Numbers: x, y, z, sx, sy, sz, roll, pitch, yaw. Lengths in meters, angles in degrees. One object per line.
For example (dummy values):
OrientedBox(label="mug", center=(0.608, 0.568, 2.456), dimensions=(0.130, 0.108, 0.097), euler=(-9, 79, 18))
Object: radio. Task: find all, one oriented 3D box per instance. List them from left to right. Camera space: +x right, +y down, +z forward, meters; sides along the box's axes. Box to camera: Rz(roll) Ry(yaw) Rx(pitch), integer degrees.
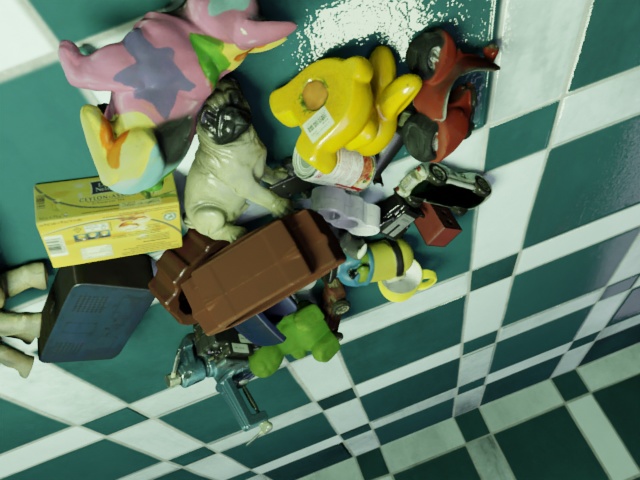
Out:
OrientedBox(label="radio", center=(-0.358, 0.109, 0.855), dimensions=(0.131, 0.073, 0.229), euler=(6, 139, -37))

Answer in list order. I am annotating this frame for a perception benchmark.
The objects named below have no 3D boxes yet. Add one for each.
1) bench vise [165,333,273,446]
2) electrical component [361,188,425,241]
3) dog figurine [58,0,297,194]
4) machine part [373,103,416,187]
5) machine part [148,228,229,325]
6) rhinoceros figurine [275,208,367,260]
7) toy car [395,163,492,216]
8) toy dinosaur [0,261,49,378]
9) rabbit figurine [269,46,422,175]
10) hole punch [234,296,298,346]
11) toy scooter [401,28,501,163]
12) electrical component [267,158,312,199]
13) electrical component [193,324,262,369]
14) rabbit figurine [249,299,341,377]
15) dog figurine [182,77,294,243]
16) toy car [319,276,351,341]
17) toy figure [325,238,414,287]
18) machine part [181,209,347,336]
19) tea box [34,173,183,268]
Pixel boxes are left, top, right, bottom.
OrientedBox(label="bench vise", center=(-0.182, 0.287, 1.076), dimensions=(0.223, 0.241, 0.129), euler=(-7, 144, -49))
OrientedBox(label="electrical component", center=(0.115, -0.033, 0.948), dimensions=(0.119, 0.048, 0.074), euler=(-39, 143, 21))
OrientedBox(label="dog figurine", center=(-0.126, -0.157, 0.530), dimensions=(0.219, 0.108, 0.191), euler=(-16, 102, -6))
OrientedBox(label="machine part", center=(0.109, -0.142, 0.792), dimensions=(0.084, 0.039, 0.138), euler=(-5, 137, -39))
OrientedBox(label="machine part", center=(-0.178, 0.046, 0.823), dimensions=(0.179, 0.056, 0.179), euler=(-42, 156, -23))
OrientedBox(label="rhinoceros figurine", center=(-0.002, -0.003, 0.905), dimensions=(0.190, 0.073, 0.112), euler=(22, 114, -41))
OrientedBox(label="toy car", center=(0.216, -0.088, 0.919), dimensions=(0.201, 0.056, 0.073), euler=(8, 143, -35))
OrientedBox(label="toy dinosaur", center=(-0.480, 0.086, 0.724), dimensions=(0.198, 0.105, 0.471), euler=(5, 134, -29))
OrientedBox(label="rabbit figurine", center=(0.045, -0.165, 0.678), dimensions=(0.162, 0.122, 0.173), euler=(-47, 150, 16))
OrientedBox(label="hole punch", center=(-0.116, 0.128, 0.931), dimensions=(0.116, 0.092, 0.142), euler=(-28, 116, 27))
OrientedBox(label="toy scooter", center=(0.178, -0.194, 0.713), dimensions=(0.135, 0.075, 0.183), euler=(-24, 132, -19))
OrientedBox(label="electrical component", center=(-0.048, -0.084, 0.801), dimensions=(0.063, 0.021, 0.094), euler=(-24, 148, 3))
OrientedBox(label="electrical component", center=(-0.173, 0.170, 0.990), dimensions=(0.115, 0.134, 0.058), euler=(18, 132, -43))
OrientedBox(label="rabbit figurine", center=(-0.075, 0.190, 1.057), dimensions=(0.170, 0.159, 0.121), euler=(-34, 120, -14))
OrientedBox(label="dog figurine", center=(-0.140, -0.099, 0.675), dimensions=(0.172, 0.121, 0.190), euler=(-32, 133, 4))
OrientedBox(label="toy car", center=(0.022, 0.141, 1.105), dimensions=(0.053, 0.089, 0.202), euler=(-13, 148, -15))
OrientedBox(label="toy figure", center=(0.094, 0.042, 1.012), dimensions=(0.180, 0.082, 0.089), euler=(-2, 142, -24))
OrientedBox(label="machine part", center=(-0.071, 0.041, 0.732), dimensions=(0.201, 0.087, 0.201), euler=(-30, 175, 7))
OrientedBox(label="tea box", center=(-0.272, -0.030, 0.705), dimensions=(0.170, 0.068, 0.098), euler=(-10, 145, -20))
